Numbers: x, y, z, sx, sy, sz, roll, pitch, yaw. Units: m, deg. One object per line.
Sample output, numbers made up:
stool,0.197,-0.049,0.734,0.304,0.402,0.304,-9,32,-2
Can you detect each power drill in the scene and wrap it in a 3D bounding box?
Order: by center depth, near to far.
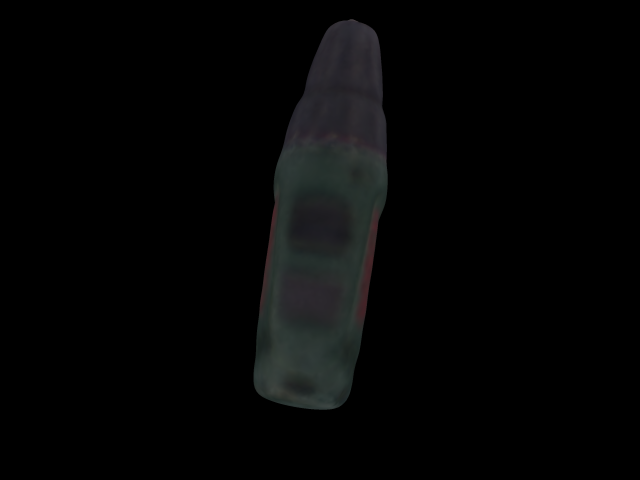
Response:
power drill,0.004,0.001,0.400,0.075,0.208,0.230,7,70,3
